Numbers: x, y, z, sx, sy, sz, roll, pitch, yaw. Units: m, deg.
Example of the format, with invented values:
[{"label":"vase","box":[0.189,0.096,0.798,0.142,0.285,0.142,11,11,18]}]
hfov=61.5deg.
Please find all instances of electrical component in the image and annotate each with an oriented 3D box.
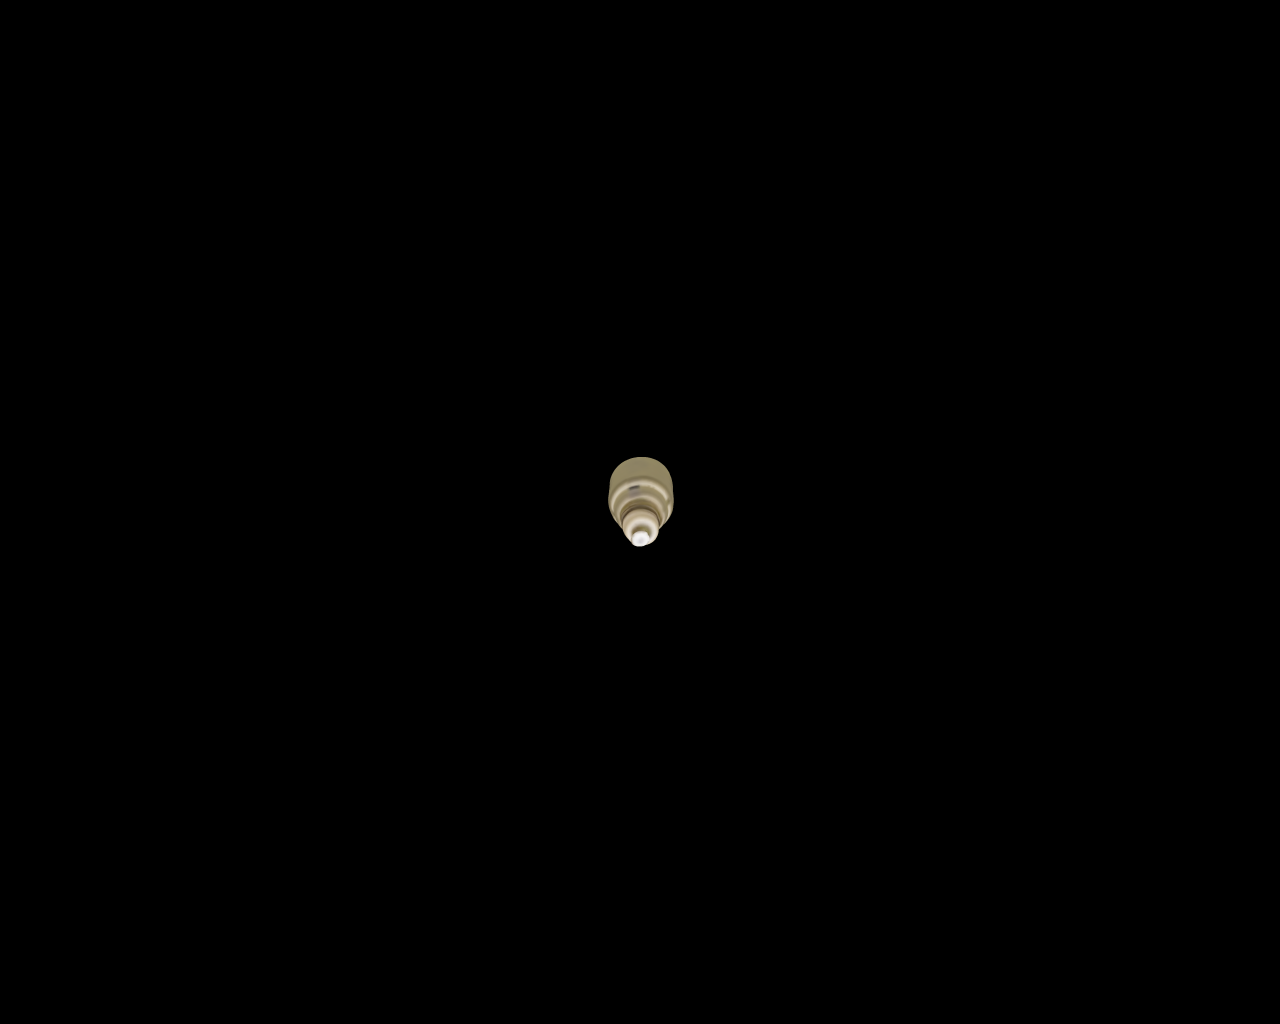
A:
[{"label":"electrical component","box":[0.001,-0.003,0.650,0.040,0.040,0.078,0,30,0]}]
